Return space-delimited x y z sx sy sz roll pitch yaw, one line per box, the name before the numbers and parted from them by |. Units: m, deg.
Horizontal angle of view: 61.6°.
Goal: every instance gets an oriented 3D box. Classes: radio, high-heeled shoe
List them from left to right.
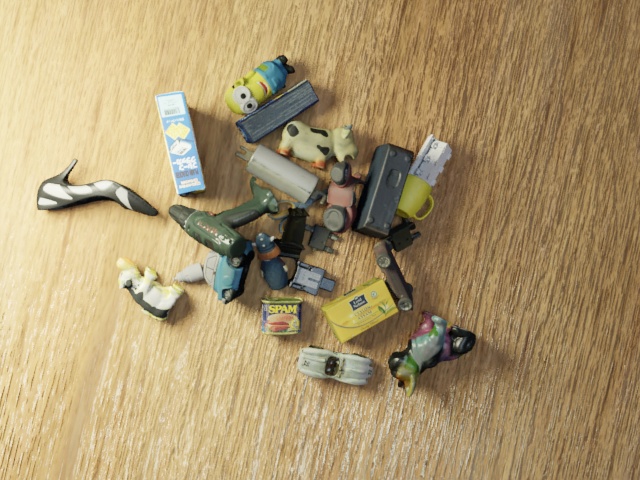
high-heeled shoe | -0.508 -0.077 1.217 0.249 0.086 0.145 31 88 -7
radio | 0.154 -0.122 1.335 0.073 0.131 0.229 17 88 -11

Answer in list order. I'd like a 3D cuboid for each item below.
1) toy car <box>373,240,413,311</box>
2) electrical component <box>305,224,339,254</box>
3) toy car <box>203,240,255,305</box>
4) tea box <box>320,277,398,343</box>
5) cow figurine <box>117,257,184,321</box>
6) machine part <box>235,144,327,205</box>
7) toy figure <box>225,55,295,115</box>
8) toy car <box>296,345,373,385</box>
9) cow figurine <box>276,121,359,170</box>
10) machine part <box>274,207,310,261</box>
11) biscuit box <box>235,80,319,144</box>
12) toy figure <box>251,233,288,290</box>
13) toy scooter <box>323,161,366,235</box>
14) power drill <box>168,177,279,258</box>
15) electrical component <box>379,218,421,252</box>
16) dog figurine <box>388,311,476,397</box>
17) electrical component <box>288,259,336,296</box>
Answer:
toy car | 0.187 0.093 1.359 0.053 0.089 0.202 -21 113 15
electrical component | -0.003 -0.004 1.359 0.094 0.021 0.063 21 88 -14
toy car | -0.223 0.066 1.280 0.103 0.109 0.161 18 99 7
tea box | 0.100 0.176 1.365 0.170 0.068 0.098 -29 98 -9
cow figurine | -0.411 0.113 1.252 0.167 0.068 0.098 34 91 -11
machine part | -0.091 -0.160 1.300 0.243 0.079 0.079 28 86 -6
toy figure | -0.146 -0.367 1.287 0.180 0.089 0.082 -45 100 -16
toy car | 0.040 0.318 1.362 0.202 0.056 0.073 13 89 -12
cow figurine | 0.002 -0.240 1.325 0.195 0.085 0.127 16 94 -12
machine part | -0.069 -0.015 1.319 0.084 0.039 0.138 16 114 -9
biscuit box | -0.105 -0.310 1.304 0.203 0.059 0.062 -34 109 -10
toy figure | -0.121 0.048 1.303 0.064 0.058 0.154 -25 114 -21
toy scooter | 0.066 -0.109 1.334 0.075 0.135 0.183 13 110 24
power drill | -0.216 -0.066 1.252 0.207 0.232 0.085 -31 140 -28
electrical component | 0.206 -0.017 1.397 0.102 0.045 0.078 -33 127 -7
dog figurine | 0.283 0.304 1.394 0.191 0.108 0.219 26 90 -15
electrical component | -0.016 0.102 1.348 0.119 0.048 0.074 24 87 -11
